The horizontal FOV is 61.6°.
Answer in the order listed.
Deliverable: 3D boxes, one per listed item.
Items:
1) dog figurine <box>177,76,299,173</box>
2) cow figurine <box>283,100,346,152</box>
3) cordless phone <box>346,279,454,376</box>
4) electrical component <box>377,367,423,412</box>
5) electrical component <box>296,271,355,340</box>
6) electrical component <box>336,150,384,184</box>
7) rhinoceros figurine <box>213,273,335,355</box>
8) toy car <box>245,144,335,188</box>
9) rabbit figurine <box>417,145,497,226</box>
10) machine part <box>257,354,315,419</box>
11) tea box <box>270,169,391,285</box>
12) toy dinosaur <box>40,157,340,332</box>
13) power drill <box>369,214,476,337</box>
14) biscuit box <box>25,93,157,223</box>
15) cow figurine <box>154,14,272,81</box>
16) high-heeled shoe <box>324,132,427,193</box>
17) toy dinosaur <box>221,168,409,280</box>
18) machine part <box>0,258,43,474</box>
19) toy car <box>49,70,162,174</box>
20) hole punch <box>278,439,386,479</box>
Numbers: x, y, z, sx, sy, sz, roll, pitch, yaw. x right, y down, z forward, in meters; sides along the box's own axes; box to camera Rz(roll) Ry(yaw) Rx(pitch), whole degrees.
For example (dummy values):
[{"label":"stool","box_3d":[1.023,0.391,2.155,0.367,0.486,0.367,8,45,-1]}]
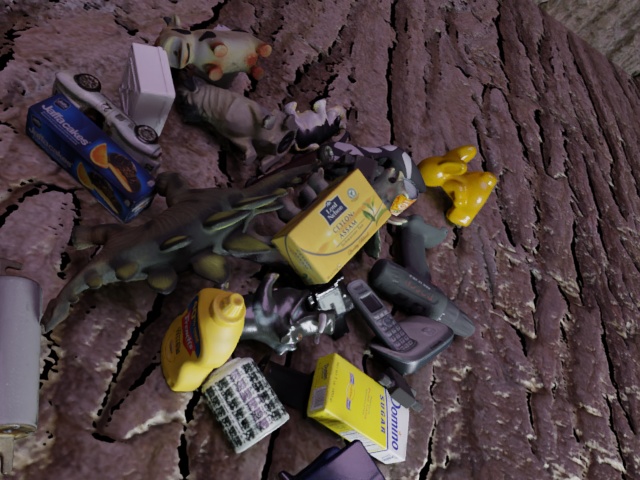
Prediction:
[{"label":"dog figurine","box_3d":[-0.149,-0.227,0.987,0.191,0.121,0.172,38,8,17]},{"label":"cow figurine","box_3d":[-0.002,-0.233,1.107,0.167,0.068,0.098,-16,75,-38]},{"label":"cordless phone","box_3d":[0.128,0.137,0.931,0.146,0.088,0.184,-22,70,-43]},{"label":"electrical component","box_3d":[0.121,0.228,0.837,0.094,0.021,0.063,40,11,-20]},{"label":"electrical component","box_3d":[0.016,0.103,0.870,0.075,0.119,0.048,-29,39,-8]},{"label":"electrical component","box_3d":[0.080,-0.136,1.052,0.102,0.045,0.078,7,92,-29]},{"label":"rhinoceros figurine","box_3d":[-0.072,0.110,0.773,0.190,0.073,0.112,0,58,-13]},{"label":"toy car","box_3d":[-0.049,-0.123,0.980,0.202,0.089,0.053,-36,106,-47]},{"label":"rabbit figurine","box_3d":[0.298,-0.134,1.217,0.173,0.162,0.122,30,56,8]},{"label":"machine part","box_3d":[-0.035,0.212,0.788,0.139,0.039,0.084,25,56,-22]},{"label":"tea box","box_3d":[0.019,-0.020,0.831,0.169,0.068,0.098,-46,105,-27]},{"label":"toy dinosaur","box_3d":[-0.159,-0.022,0.735,0.199,0.104,0.471,15,41,34]},{"label":"power drill","box_3d":[0.206,0.064,1.048,0.232,0.086,0.207,24,56,-17]},{"label":"biscuit box","box_3d":[-0.335,-0.120,0.790,0.202,0.059,0.063,42,44,-3]},{"label":"cow figurine","box_3d":[-0.200,-0.341,0.954,0.195,0.085,0.127,-16,48,-38]},{"label":"high-heeled shoe","box_3d":[0.114,-0.135,1.117,0.249,0.086,0.145,30,49,-8]},{"label":"toy dinosaur","box_3d":[-0.003,-0.003,0.916,0.192,0.131,0.405,48,51,4]},{"label":"machine part","box_3d":[-0.350,0.128,0.589,0.079,0.079,0.243,6,57,-33]},{"label":"toy car","box_3d":[-0.327,-0.176,0.826,0.201,0.073,0.056,42,41,-3]},{"label":"hole punch","box_3d":[0.030,0.339,0.710,0.116,0.092,0.142,-27,81,-41]}]
